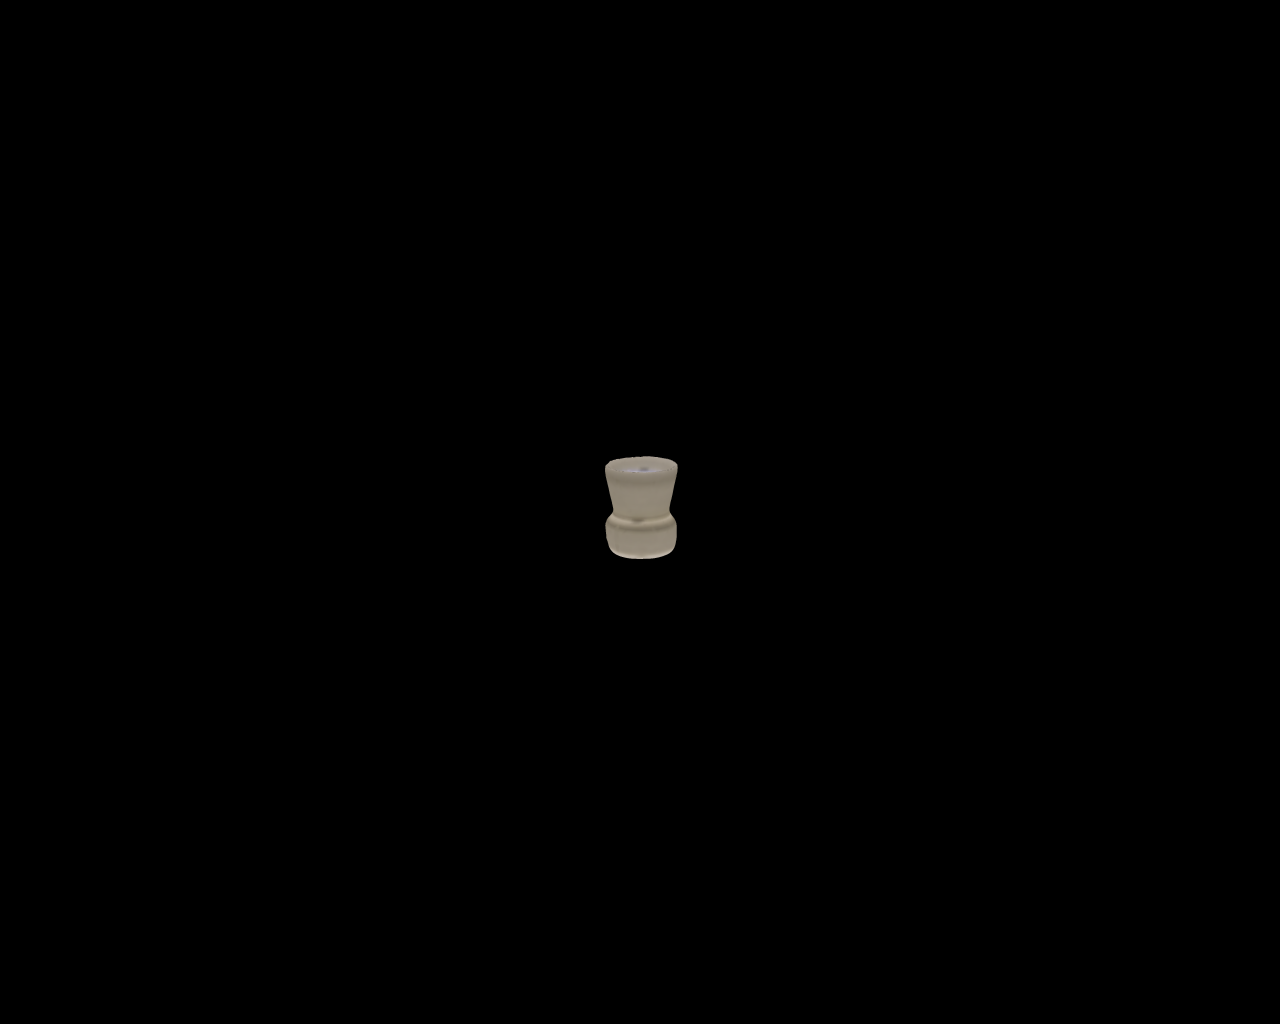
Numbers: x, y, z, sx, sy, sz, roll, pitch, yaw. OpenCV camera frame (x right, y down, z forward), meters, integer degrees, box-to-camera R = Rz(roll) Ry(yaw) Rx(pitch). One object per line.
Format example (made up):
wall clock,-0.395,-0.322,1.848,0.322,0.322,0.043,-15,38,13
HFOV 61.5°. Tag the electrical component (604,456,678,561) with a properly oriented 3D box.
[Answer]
electrical component,0.001,-0.003,0.650,0.045,0.055,0.045,0,16,0
